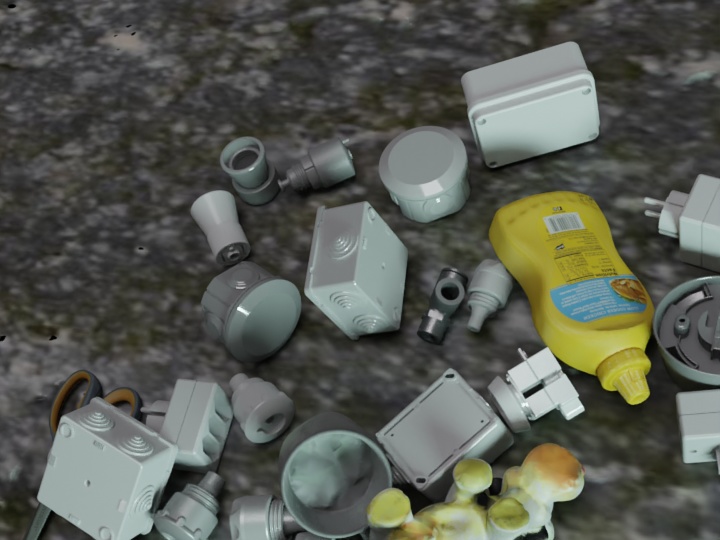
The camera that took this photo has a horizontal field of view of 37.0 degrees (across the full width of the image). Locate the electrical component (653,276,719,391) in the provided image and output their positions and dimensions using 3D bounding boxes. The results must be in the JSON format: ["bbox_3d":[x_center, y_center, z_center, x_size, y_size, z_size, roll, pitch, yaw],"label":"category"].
[{"bbox_3d":[0.275,0.050,0.817,0.099,0.064,0.099,-8,56,13],"label":"electrical component"}]

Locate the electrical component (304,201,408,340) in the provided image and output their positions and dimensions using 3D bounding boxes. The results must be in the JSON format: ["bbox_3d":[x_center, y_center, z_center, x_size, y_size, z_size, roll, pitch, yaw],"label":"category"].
[{"bbox_3d":[0.000,0.000,0.917,0.048,0.099,0.099,-10,55,27],"label":"electrical component"}]

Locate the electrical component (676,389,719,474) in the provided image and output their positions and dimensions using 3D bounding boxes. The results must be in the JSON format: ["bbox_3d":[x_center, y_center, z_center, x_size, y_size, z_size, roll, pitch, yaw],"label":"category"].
[{"bbox_3d":[0.276,0.128,0.777,0.083,0.047,0.075,-7,57,14],"label":"electrical component"}]

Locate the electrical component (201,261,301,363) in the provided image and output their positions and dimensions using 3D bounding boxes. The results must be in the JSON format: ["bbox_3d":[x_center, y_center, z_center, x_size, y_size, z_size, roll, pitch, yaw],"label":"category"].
[{"bbox_3d":[-0.095,0.036,0.936,0.051,0.080,0.080,32,72,37],"label":"electrical component"}]

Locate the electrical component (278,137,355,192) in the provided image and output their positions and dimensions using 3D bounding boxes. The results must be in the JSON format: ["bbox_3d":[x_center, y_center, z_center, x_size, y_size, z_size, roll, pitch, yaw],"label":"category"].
[{"bbox_3d":[-0.041,-0.096,1.026,0.078,0.040,0.040,-24,54,2],"label":"electrical component"}]

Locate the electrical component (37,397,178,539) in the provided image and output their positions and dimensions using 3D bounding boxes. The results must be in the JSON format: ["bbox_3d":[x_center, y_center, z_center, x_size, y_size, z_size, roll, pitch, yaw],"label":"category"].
[{"bbox_3d":[-0.206,0.165,0.871,0.100,0.048,0.099,27,109,18],"label":"electrical component"}]

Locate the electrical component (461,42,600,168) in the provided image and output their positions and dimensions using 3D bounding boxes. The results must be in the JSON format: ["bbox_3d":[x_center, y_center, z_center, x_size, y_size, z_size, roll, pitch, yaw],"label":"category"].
[{"bbox_3d":[0.155,-0.147,0.974,0.113,0.078,0.057,-15,52,8],"label":"electrical component"}]

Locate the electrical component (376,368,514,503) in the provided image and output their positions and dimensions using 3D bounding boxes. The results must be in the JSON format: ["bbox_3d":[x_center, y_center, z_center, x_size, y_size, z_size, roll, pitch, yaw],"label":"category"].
[{"bbox_3d":[0.063,0.136,0.836,0.096,0.061,0.061,-41,56,-1],"label":"electrical component"}]

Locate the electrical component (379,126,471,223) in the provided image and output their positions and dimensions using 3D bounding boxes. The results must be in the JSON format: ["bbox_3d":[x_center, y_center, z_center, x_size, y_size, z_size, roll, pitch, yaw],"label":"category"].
[{"bbox_3d":[0.061,-0.087,0.982,0.080,0.051,0.080,-8,56,13],"label":"electrical component"}]

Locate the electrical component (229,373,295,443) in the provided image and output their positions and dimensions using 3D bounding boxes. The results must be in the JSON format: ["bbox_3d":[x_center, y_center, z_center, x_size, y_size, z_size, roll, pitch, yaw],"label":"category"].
[{"bbox_3d":[-0.088,0.111,0.907,0.048,0.048,0.062,-39,49,-9],"label":"electrical component"}]

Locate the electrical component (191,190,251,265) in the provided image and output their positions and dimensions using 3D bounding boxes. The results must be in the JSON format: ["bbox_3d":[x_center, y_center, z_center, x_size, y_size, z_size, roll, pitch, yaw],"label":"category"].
[{"bbox_3d":[-0.129,-0.037,1.017,0.044,0.044,0.065,-27,59,0],"label":"electrical component"}]

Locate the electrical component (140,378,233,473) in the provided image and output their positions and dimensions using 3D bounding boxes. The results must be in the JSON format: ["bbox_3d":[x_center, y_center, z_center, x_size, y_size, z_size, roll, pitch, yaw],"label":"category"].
[{"bbox_3d":[-0.156,0.131,0.913,0.077,0.047,0.065,3,60,20],"label":"electrical component"}]

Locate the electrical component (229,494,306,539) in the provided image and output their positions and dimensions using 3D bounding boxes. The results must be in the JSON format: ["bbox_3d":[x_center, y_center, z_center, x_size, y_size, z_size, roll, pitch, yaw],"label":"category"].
[{"bbox_3d":[-0.068,0.198,0.845,0.062,0.043,0.043,-6,57,11],"label":"electrical component"}]

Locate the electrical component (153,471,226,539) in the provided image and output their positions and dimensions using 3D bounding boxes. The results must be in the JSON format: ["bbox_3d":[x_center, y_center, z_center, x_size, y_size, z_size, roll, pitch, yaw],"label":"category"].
[{"bbox_3d":[-0.133,0.192,0.869,0.048,0.048,0.062,19,59,27],"label":"electrical component"}]

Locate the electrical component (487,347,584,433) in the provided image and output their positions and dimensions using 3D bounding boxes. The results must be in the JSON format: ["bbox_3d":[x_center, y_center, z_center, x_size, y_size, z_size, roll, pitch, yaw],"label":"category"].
[{"bbox_3d":[0.134,0.095,0.842,0.055,0.048,0.066,-31,76,-2],"label":"electrical component"}]

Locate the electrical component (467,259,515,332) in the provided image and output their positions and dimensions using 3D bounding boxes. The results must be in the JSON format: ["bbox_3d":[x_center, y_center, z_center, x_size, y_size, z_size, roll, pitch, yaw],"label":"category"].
[{"bbox_3d":[0.106,0.023,0.906,0.035,0.035,0.061,15,66,25],"label":"electrical component"}]

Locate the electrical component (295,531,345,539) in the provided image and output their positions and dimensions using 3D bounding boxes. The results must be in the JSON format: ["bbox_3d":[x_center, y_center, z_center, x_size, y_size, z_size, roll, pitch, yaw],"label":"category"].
[{"bbox_3d":[-0.020,0.221,0.814,0.062,0.043,0.043,0,59,17],"label":"electrical component"}]

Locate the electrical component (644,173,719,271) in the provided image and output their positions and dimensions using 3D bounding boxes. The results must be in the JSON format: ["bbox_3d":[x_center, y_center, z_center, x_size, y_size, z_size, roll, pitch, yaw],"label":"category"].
[{"bbox_3d":[0.270,-0.043,0.878,0.077,0.065,0.047,19,66,27],"label":"electrical component"}]

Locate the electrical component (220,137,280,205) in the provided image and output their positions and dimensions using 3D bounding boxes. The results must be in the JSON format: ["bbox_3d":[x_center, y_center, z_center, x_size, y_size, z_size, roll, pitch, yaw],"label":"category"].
[{"bbox_3d":[-0.105,-0.095,1.036,0.045,0.055,0.045,-8,56,12],"label":"electrical component"}]
